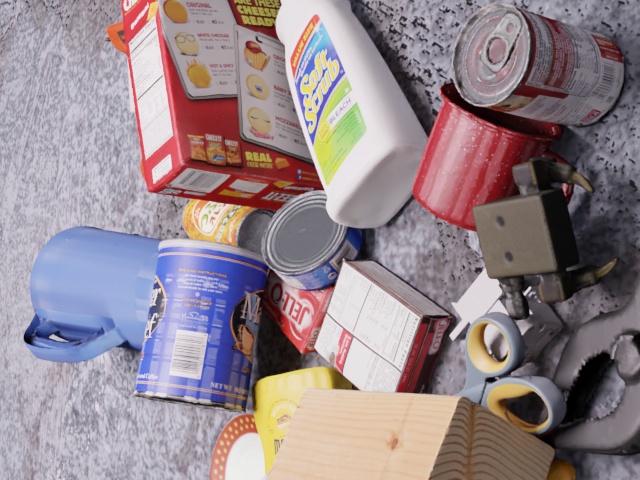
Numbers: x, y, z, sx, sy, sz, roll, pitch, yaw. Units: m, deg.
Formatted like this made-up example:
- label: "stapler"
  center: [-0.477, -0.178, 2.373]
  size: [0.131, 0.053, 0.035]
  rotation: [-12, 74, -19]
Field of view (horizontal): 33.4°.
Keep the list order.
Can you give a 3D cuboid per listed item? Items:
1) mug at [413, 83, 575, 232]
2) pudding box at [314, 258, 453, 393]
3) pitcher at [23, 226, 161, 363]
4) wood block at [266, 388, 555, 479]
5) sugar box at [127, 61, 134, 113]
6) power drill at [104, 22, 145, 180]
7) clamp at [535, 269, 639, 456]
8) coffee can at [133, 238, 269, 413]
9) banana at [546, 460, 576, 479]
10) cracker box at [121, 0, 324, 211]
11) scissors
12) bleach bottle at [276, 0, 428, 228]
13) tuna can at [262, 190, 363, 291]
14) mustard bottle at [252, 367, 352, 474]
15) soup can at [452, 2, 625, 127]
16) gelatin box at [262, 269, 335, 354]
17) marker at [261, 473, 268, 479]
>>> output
- label: "mug"
  center: [0.126, -0.052, 0.762]
  size: [0.117, 0.093, 0.082]
  rotation: [30, 116, 23]
- label: "pudding box"
  center: [0.049, 0.077, 0.876]
  size: [0.114, 0.039, 0.090]
  rotation: [36, 113, 46]
- label: "pitcher"
  center: [-0.200, 0.063, 1.120]
  size: [0.243, 0.144, 0.149]
  rotation: [4, 86, 49]
- label: "wood block"
  center: [0.056, 0.167, 0.770]
  size: [0.206, 0.090, 0.090]
  rotation: [-11, 51, 60]
- label: "sugar box"
  center: [-0.151, -0.204, 1.162]
  size: [0.177, 0.048, 0.093]
  rotation: [-17, 75, 53]
- label: "power drill"
  center: [-0.141, -0.140, 1.082]
  size: [0.185, 0.057, 0.187]
  rotation: [1, 110, 48]
- label: "clamp"
  center: [0.206, 0.063, 0.675]
  size: [0.210, 0.036, 0.164]
  rotation: [-47, 43, 43]
- label: "coffee can"
  center: [-0.106, 0.079, 0.963]
  size: [0.103, 0.102, 0.140]
  rotation: [-7, 71, 52]
- label: "banana"
  center: [0.136, 0.244, 0.749]
  size: [0.070, 0.037, 0.198]
  rotation: [9, 94, 35]
- label: "cracker box"
  center: [-0.089, -0.139, 0.978]
  size: [0.072, 0.163, 0.214]
  rotation: [-32, 62, 44]
- label: "scissors"
  center: [0.103, 0.100, 0.772]
  size: [0.202, 0.016, 0.096]
  rotation: [-11, 99, 63]
- label: "bleach bottle"
  center: [0.012, -0.135, 0.931]
  size: [0.103, 0.067, 0.251]
  rotation: [-52, 46, 34]
- label: "tuna can"
  center: [-0.006, 0.001, 0.929]
  size: [0.086, 0.033, 0.086]
  rotation: [-18, 49, 22]
- label: "mustard bottle"
  center: [-0.008, 0.210, 0.916]
  size: [0.096, 0.058, 0.191]
  rotation: [-17, 72, 36]
- label: "soup can"
  center: [0.149, -0.116, 0.718]
  size: [0.069, 0.102, 0.068]
  rotation: [-9, 79, 51]
- label: "gelatin box"
  center: [-0.015, 0.049, 0.968]
  size: [0.089, 0.030, 0.073]
  rotation: [46, 121, 45]
- label: "marker"
  center: [-0.002, 0.233, 0.863]
  size: [0.121, 0.020, 0.020]
  rotation: [35, 116, 22]
